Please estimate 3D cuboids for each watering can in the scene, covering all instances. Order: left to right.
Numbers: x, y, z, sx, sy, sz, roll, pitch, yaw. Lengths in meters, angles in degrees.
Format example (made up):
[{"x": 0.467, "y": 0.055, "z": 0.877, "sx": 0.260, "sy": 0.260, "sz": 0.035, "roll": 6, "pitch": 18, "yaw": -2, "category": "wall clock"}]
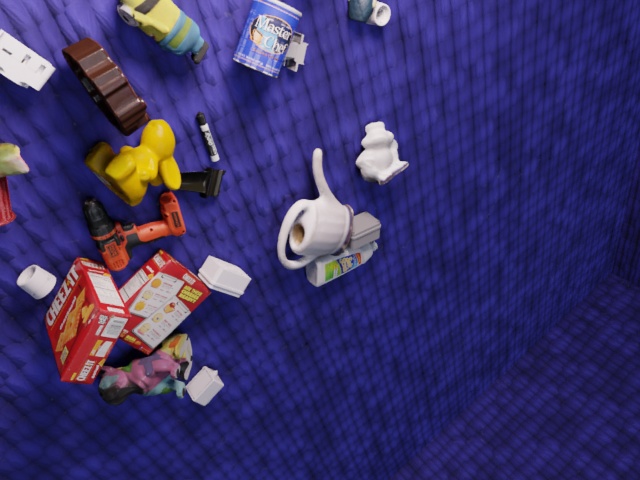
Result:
[{"x": 0.004, "y": -0.070, "z": 1.394, "sx": 0.224, "sy": 0.343, "sz": 0.105, "roll": 4, "pitch": 24, "yaw": -43, "category": "watering can"}]

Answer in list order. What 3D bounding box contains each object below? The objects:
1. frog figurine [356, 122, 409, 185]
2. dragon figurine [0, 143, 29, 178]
[{"x": 0.157, "y": -0.243, "z": 1.440, "sx": 0.138, "sy": 0.158, "sz": 0.123, "roll": -33, "pitch": 8, "yaw": -9, "category": "frog figurine"}, {"x": -0.654, "y": -0.193, "z": 0.770, "sx": 0.408, "sy": 0.239, "sz": 0.124, "roll": 16, "pitch": 23, "yaw": -31, "category": "dragon figurine"}]
